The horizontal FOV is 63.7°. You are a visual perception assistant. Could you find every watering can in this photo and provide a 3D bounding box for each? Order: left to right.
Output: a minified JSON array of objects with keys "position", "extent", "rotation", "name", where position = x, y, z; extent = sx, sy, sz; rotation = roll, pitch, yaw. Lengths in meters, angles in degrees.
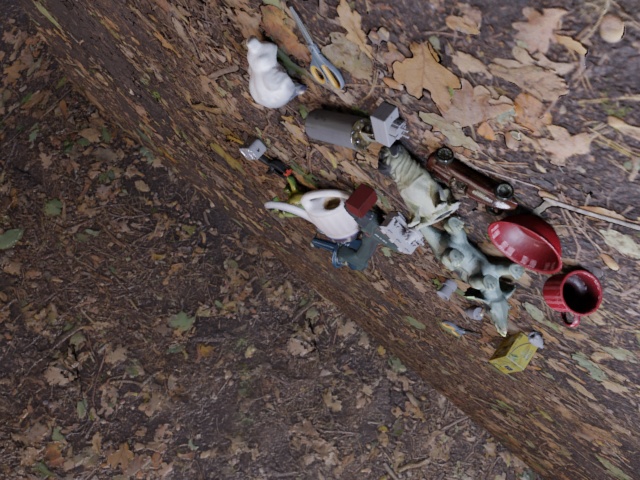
[{"position":[0.005,-0.084,1.671],"extent":[0.346,0.106,0.220],"rotation":[-4,142,32],"name":"watering can"}]

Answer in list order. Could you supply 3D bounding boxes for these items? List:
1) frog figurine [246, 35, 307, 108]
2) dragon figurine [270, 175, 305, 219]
[{"position":[-0.125,-0.385,1.188],"extent":[0.157,0.122,0.140],"rotation":[40,-170,-51],"name":"frog figurine"},{"position":[-0.049,-0.105,1.893],"extent":[0.243,0.123,0.404],"rotation":[30,165,5],"name":"dragon figurine"}]
